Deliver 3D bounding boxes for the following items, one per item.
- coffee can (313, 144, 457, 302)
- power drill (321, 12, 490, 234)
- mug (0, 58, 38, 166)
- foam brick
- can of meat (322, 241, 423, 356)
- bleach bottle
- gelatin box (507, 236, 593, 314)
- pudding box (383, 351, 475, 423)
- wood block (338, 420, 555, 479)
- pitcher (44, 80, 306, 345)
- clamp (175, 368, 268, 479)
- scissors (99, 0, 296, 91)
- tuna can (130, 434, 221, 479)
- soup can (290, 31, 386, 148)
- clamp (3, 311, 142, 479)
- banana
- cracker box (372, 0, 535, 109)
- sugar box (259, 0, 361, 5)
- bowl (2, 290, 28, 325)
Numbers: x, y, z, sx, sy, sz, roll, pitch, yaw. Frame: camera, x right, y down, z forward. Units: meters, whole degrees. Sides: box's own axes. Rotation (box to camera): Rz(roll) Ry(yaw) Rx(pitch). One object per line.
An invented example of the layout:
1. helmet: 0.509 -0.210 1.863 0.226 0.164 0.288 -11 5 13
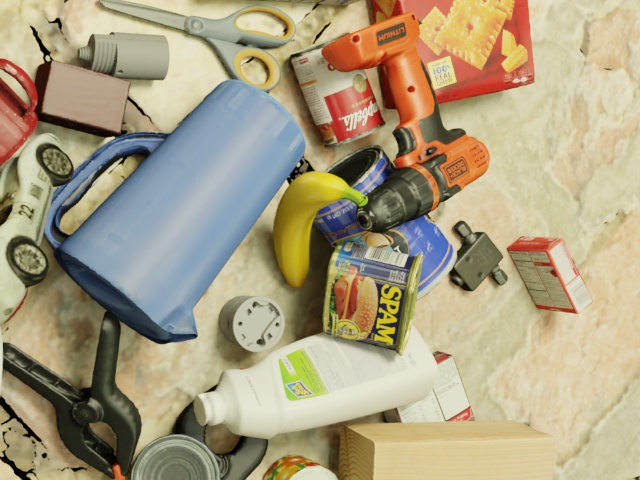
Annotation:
1. coffee can: 0.060 -0.012 1.098 0.102 0.103 0.140 -44 109 -18
2. power drill: 0.072 -0.114 1.029 0.184 0.058 0.187 -30 100 -41
3. mug: -0.292 -0.112 0.920 0.117 0.093 0.081 -30 118 25
4. foam brick: -0.221 -0.129 0.983 0.078 0.053 0.051 13 86 -26
5. can of meat: 0.051 0.055 1.046 0.084 0.057 0.102 13 123 11
6. bleach bottle: -0.009 0.137 1.058 0.250 0.103 0.068 -9 137 -31
7. gelatin box: 0.262 0.038 1.216 0.030 0.073 0.089 -34 105 -22
8. pudding box: 0.120 0.191 1.172 0.090 0.039 0.113 -25 101 -22
9. wood block: 0.130 0.241 1.108 0.205 0.090 0.091 2 92 -21
10. pitcher: -0.131 -0.038 0.999 0.242 0.145 0.149 -52 124 -19
11. clamp: -0.118 0.224 1.052 0.164 0.036 0.210 17 79 -13
12. scissors: -0.116 -0.192 1.053 0.201 0.016 0.096 -7 95 -26
13. tuna can: -0.137 0.227 1.011 0.086 0.034 0.086 1 77 -6
14. soup can: 0.018 -0.154 1.092 0.068 0.069 0.102 -27 103 -23
15. clamp: -0.207 0.144 0.986 0.120 0.039 0.171 -23 113 19
16. banana: -0.015 -0.016 1.032 0.037 0.198 0.070 -25 75 -27
17. cracker box: 0.139 -0.257 1.135 0.164 0.072 0.214 -14 104 -25
18. sugar box: -0.039 -0.287 1.070 0.176 0.048 0.093 -5 94 -25
19. bowl: -0.330 0.015 0.909 0.162 0.055 0.162 37 36 -33
